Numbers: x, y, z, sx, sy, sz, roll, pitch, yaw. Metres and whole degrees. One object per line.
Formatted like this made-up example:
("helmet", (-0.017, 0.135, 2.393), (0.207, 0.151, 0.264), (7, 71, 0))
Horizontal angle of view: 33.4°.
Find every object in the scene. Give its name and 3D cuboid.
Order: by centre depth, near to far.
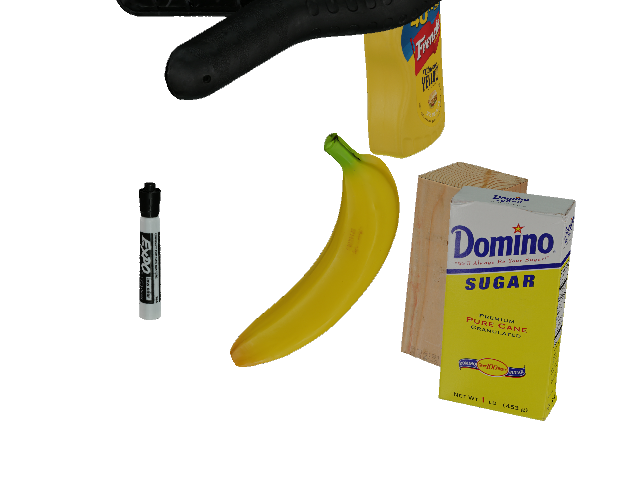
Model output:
("clamp", (-0.010, -0.112, 0.506), (0.171, 0.039, 0.120), (-13, 43, -6))
("banana", (0.003, 0.014, 0.676), (0.069, 0.198, 0.037), (16, 36, -12))
("sugar box", (0.147, 0.050, 0.854), (0.093, 0.176, 0.048), (8, 23, 22))
("mustard bottle", (0.071, -0.174, 0.914), (0.058, 0.192, 0.096), (13, 34, 29))
("marker", (-0.148, 0.009, 0.926), (0.020, 0.121, 0.020), (2, 16, -1))
("wood block", (0.157, 0.029, 1.170), (0.090, 0.206, 0.090), (19, 24, 34))
